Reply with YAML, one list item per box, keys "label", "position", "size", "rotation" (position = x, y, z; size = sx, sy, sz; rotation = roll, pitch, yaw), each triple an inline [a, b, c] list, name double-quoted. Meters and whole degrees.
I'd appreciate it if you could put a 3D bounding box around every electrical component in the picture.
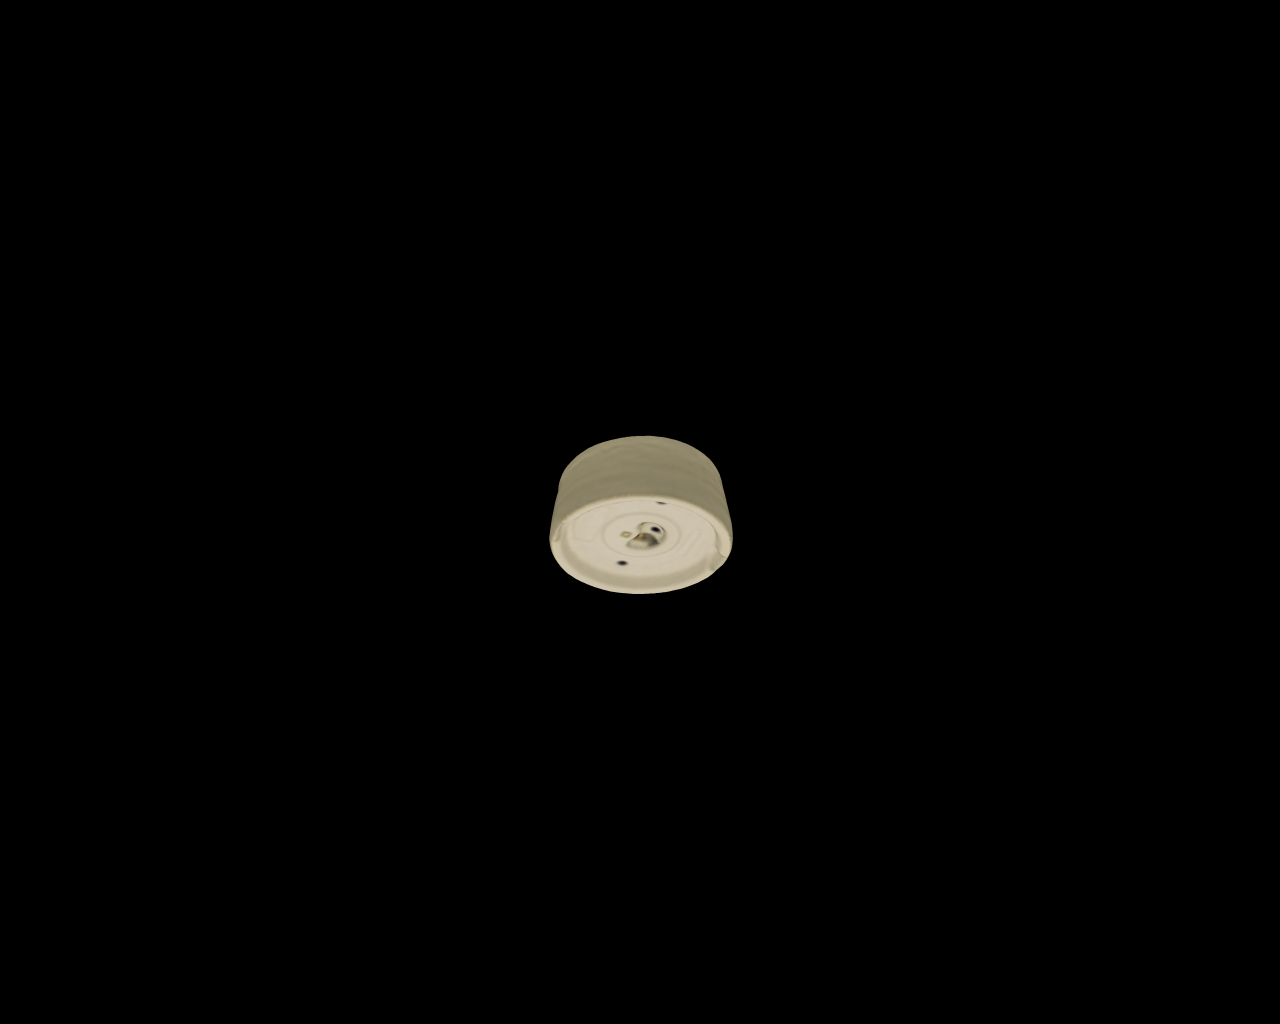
- label: "electrical component"
  position: [0.001, -0.003, 0.650]
  size: [0.108, 0.060, 0.108]
  rotation: [0, -35, 0]
